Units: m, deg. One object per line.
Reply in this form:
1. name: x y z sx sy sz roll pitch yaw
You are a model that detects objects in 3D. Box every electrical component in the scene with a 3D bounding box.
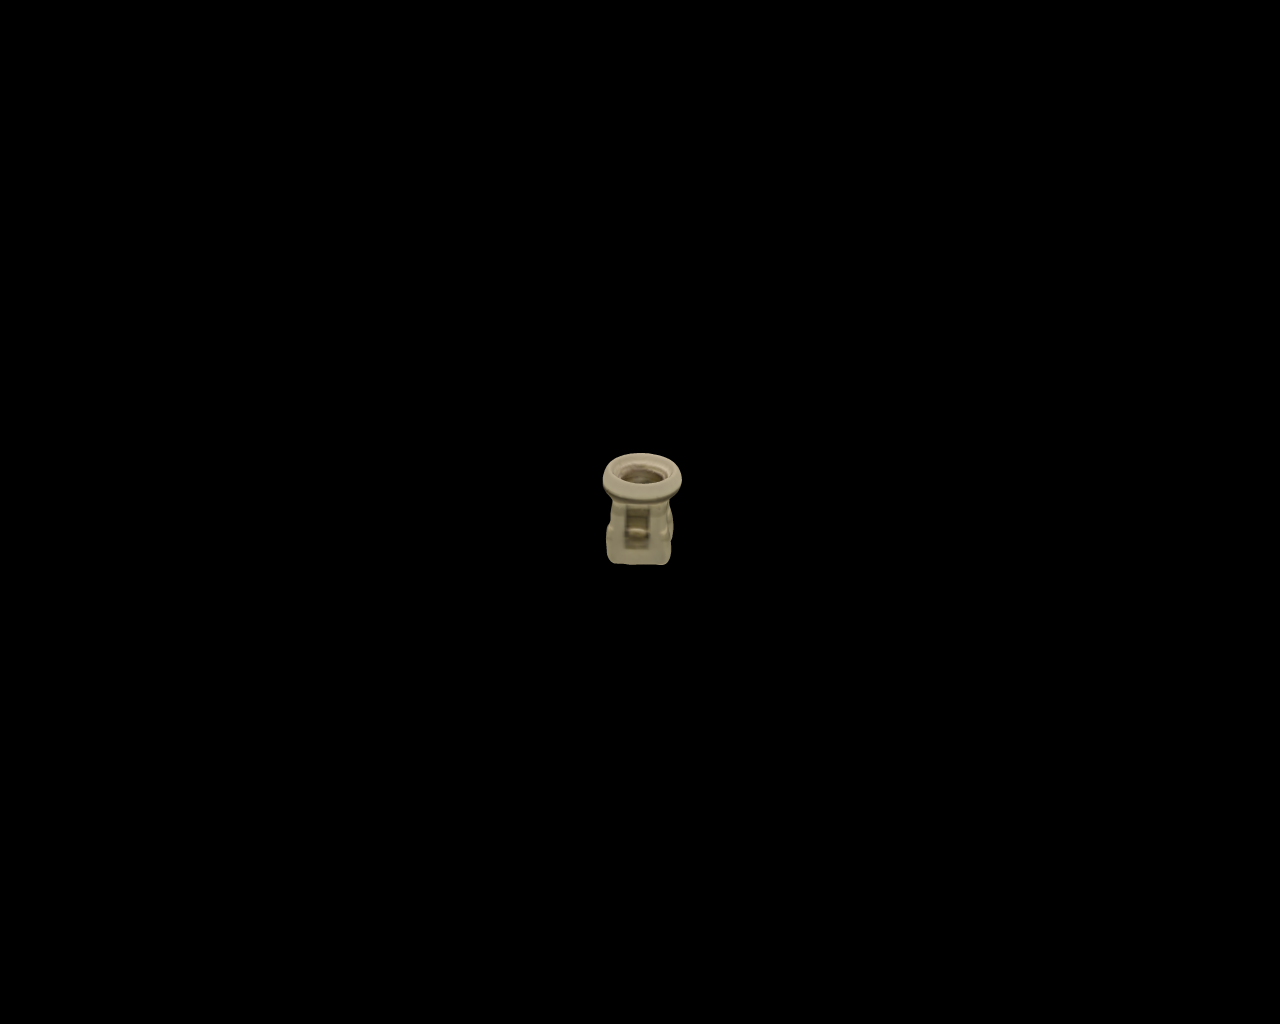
1. electrical component: 0.001 -0.003 0.650 0.048 0.055 0.066 2 27 3
